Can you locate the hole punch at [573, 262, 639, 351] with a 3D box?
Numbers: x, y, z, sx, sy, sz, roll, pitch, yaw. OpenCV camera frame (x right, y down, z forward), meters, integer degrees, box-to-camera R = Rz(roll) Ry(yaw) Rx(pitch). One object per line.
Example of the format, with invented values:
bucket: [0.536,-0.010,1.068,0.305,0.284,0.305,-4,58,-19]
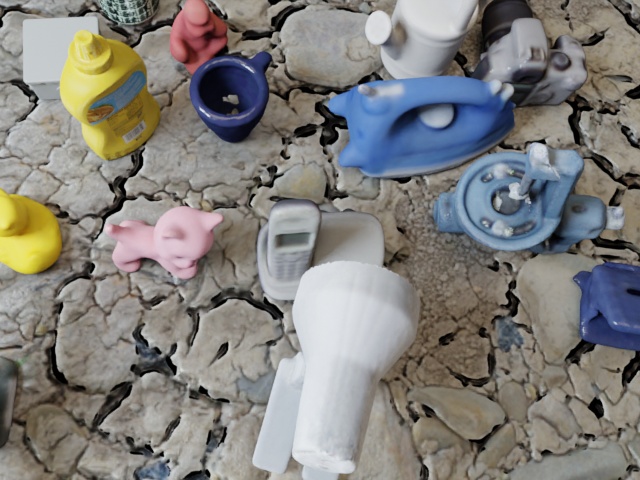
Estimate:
hole punch: [0.377,0.076,0.692,0.108,0.091,0.101,9,73,-4]

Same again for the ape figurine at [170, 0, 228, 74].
ape figurine: [-0.155,-0.267,0.724,0.078,0.092,0.076,-13,76,-10]

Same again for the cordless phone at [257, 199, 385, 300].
cordless phone: [0.006,0.002,0.617,0.147,0.185,0.094,-8,75,-9]

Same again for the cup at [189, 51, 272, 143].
cup: [-0.101,-0.171,0.702,0.091,0.095,0.118,37,73,5]

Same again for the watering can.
watering can: [0.139,-0.280,0.712,0.101,0.194,0.173,40,73,6]

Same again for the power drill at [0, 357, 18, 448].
power drill: [-0.355,0.143,0.518,0.075,0.208,0.229,1,74,-7]

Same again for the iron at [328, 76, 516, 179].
iron: [0.147,-0.161,0.706,0.258,0.141,0.118,-8,75,-9]

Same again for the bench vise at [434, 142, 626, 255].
bench vise: [0.254,-0.057,0.648,0.207,0.219,0.121,-10,75,-10]

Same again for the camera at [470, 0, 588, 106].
camera: [0.278,-0.262,0.773,0.143,0.100,0.137,-1,74,-7]

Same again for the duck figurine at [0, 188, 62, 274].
duck figurine: [-0.337,-0.015,0.631,0.077,0.086,0.104,-34,81,-15]

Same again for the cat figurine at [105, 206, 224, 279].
cat figurine: [-0.171,-0.003,0.632,0.128,0.117,0.067,5,73,-5]

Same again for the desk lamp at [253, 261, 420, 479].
desk lamp: [0.013,0.141,0.563,0.118,0.213,0.203,16,72,-2]
